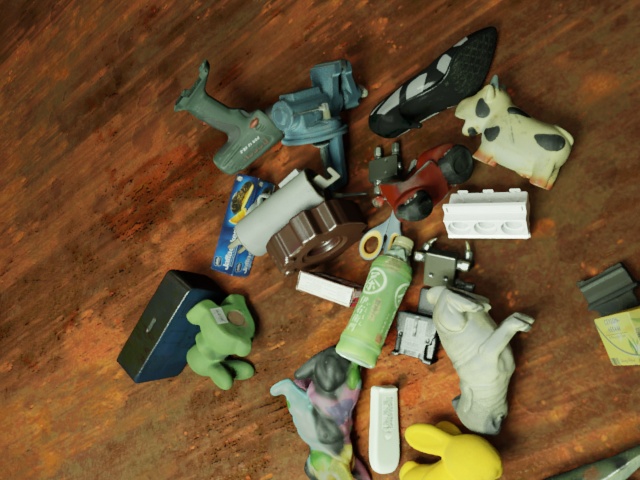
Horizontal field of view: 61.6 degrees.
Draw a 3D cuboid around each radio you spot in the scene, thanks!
[{"bbox_3d":[-0.294,0.174,1.085,0.073,0.131,0.229,39,102,27],"label":"radio"}]

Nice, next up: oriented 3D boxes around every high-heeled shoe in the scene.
[{"bbox_3d":[0.192,-0.274,0.941,0.249,0.086,0.145,-48,32,-5],"label":"high-heeled shoe"}]

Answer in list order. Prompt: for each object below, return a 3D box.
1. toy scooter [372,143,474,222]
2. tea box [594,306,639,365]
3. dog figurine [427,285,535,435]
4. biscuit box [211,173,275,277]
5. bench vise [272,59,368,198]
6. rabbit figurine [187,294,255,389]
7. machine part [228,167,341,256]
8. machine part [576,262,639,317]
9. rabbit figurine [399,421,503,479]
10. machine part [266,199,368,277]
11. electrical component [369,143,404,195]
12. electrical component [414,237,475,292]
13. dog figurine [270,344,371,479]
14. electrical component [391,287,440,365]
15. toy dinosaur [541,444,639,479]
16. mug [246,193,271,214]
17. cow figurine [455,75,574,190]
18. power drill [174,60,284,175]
[{"bbox_3d":[0.160,-0.092,0.887,0.184,0.075,0.135,-45,23,-27],"label":"toy scooter"},{"bbox_3d":[0.456,0.103,0.676,0.170,0.098,0.068,-14,75,-2],"label":"tea box"},{"bbox_3d":[0.219,0.181,0.816,0.173,0.121,0.190,26,99,33],"label":"dog figurine"},{"bbox_3d":[-0.155,-0.028,1.080,0.063,0.059,0.202,15,90,29],"label":"biscuit box"},{"bbox_3d":[0.014,-0.192,0.970,0.129,0.223,0.240,1,113,33],"label":"bench vise"},{"bbox_3d":[-0.193,0.211,1.055,0.159,0.121,0.170,49,124,18],"label":"rabbit figurine"},{"bbox_3d":[-0.063,-0.046,0.936,0.243,0.079,0.079,-36,68,20],"label":"machine part"},{"bbox_3d":[0.432,0.105,0.756,0.084,0.039,0.139,-30,68,18],"label":"machine part"},{"bbox_3d":[0.201,0.346,0.801,0.173,0.122,0.162,-59,37,32],"label":"rabbit figurine"},{"bbox_3d":[-0.002,-0.003,0.931,0.179,0.179,0.056,-36,71,19],"label":"machine part"},{"bbox_3d":[0.119,-0.126,0.961,0.063,0.021,0.094,-9,68,34],"label":"electrical component"},{"bbox_3d":[0.207,0.039,0.886,0.102,0.045,0.078,6,115,29],"label":"electrical component"},{"bbox_3d":[0.030,0.309,0.908,0.191,0.108,0.219,-39,71,15],"label":"dog figurine"},{"bbox_3d":[0.168,0.139,0.889,0.075,0.047,0.119,14,91,29],"label":"electrical component"},{"bbox_3d":[0.326,0.415,0.730,0.192,0.131,0.404,16,85,29],"label":"toy dinosaur"},{"bbox_3d":[-0.081,-0.033,1.024,0.107,0.081,0.109,20,121,24],"label":"mug"},{"bbox_3d":[0.299,-0.173,0.843,0.195,0.085,0.127,35,105,30],"label":"cow figurine"},{"bbox_3d":[-0.161,-0.256,1.050,0.232,0.207,0.086,-48,32,13],"label":"power drill"}]
